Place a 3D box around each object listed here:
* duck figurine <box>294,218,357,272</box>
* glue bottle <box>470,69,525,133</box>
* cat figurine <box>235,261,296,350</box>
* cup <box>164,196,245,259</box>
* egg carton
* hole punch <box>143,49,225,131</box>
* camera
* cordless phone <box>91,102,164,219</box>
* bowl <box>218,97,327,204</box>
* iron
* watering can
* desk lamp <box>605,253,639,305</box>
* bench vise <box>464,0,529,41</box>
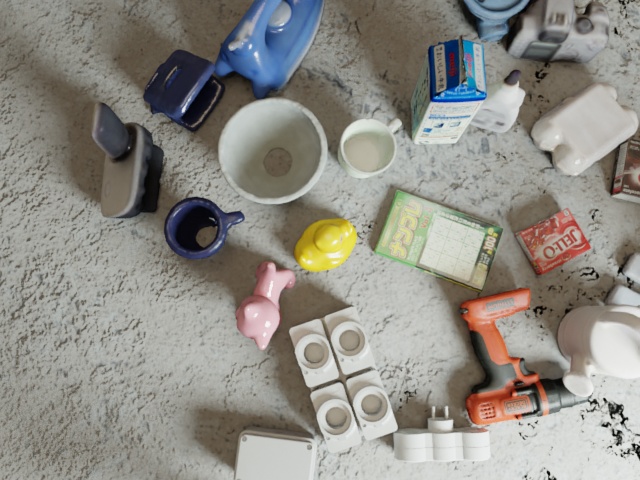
[{"bbox_3d":[0.008,0.003,0.864,0.104,0.086,0.077,-32,82,-3],"label":"duck figurine"},{"bbox_3d":[0.265,-0.209,0.844,0.078,0.173,0.037,19,83,4],"label":"glue bottle"},{"bbox_3d":[-0.084,0.092,0.837,0.067,0.118,0.128,15,82,4],"label":"cat figurine"},{"bbox_3d":[-0.166,-0.016,0.866,0.117,0.095,0.092,-16,82,-1],"label":"cup"},{"bbox_3d":[0.409,-0.174,0.888,0.150,0.069,0.107,-37,82,-4],"label":"egg carton"},{"bbox_3d":[-0.220,-0.241,0.902,0.101,0.091,0.109,32,84,6],"label":"hole punch"},{"bbox_3d":[0.378,-0.364,0.901,0.143,0.101,0.137,6,82,2],"label":"camera"},{"bbox_3d":[-0.303,-0.113,0.838,0.094,0.185,0.148,0,82,2],"label":"cordless phone"},{"bbox_3d":[-0.070,-0.130,0.891,0.167,0.075,0.167,0,82,1],"label":"bowl"},{"bbox_3d":[-0.066,-0.358,0.890,0.118,0.141,0.258,31,84,6],"label":"iron"},{"bbox_3d":[0.405,0.144,0.779,0.101,0.194,0.173,28,83,6],"label":"watering can"},{"bbox_3d":[0.537,0.099,0.773,0.203,0.213,0.118,30,84,6],"label":"desk lamp"},{"bbox_3d":[0.250,-0.432,0.853,0.121,0.220,0.207,-28,82,-2],"label":"bench vise"}]
